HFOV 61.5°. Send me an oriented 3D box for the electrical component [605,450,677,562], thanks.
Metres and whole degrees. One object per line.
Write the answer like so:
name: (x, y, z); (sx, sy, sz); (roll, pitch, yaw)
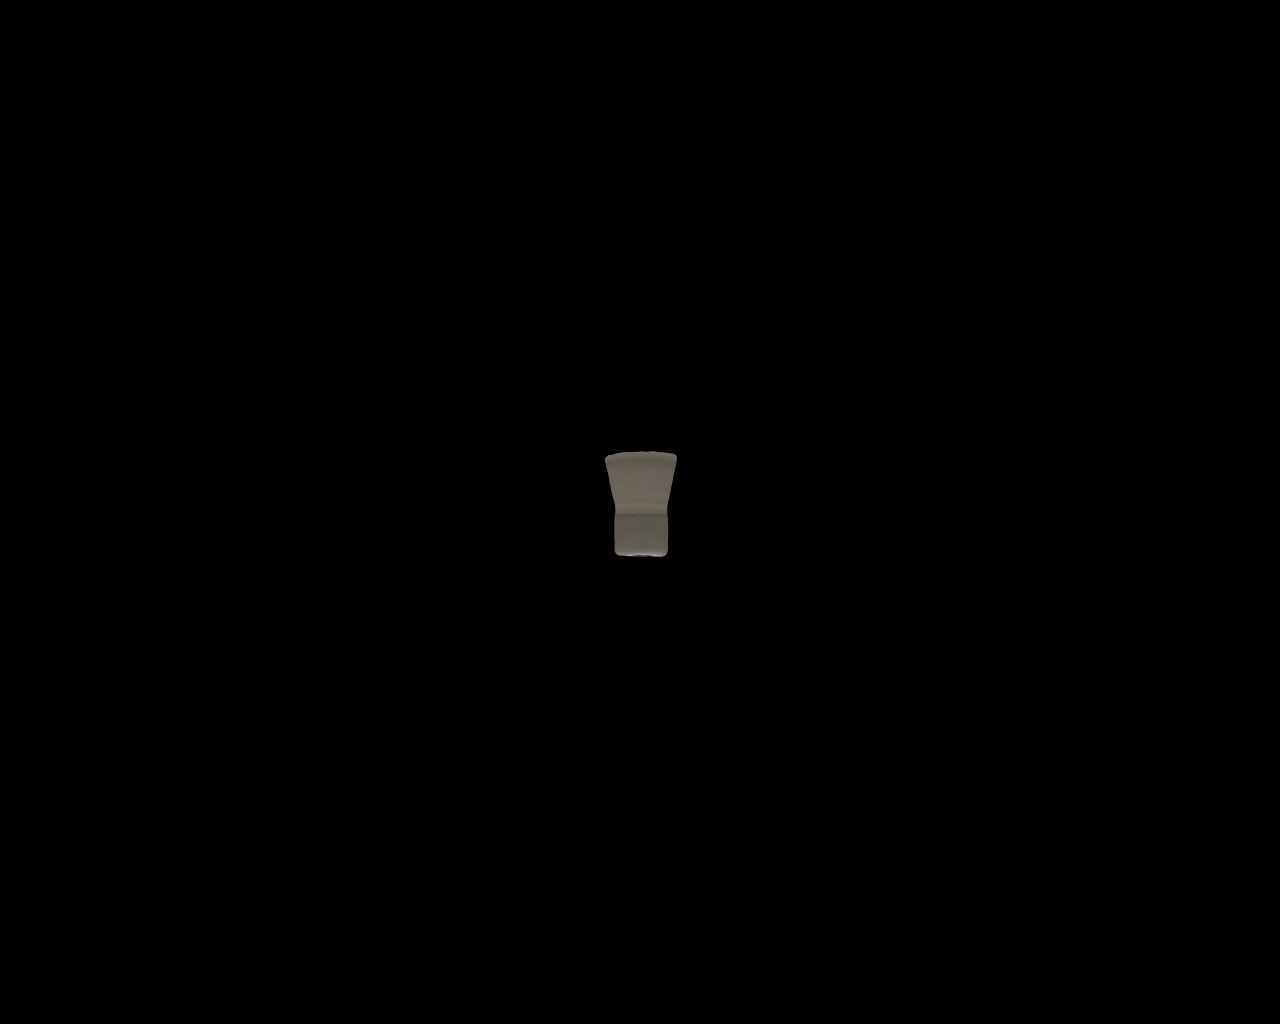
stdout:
electrical component: (0.001, -0.003, 0.650); (0.044, 0.065, 0.044); (0, -4, 0)
